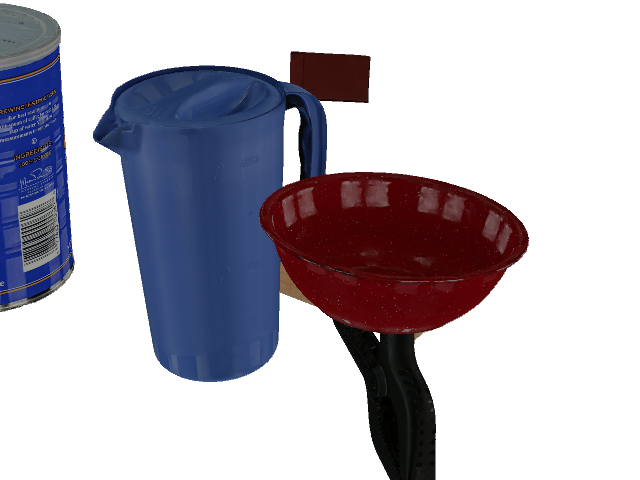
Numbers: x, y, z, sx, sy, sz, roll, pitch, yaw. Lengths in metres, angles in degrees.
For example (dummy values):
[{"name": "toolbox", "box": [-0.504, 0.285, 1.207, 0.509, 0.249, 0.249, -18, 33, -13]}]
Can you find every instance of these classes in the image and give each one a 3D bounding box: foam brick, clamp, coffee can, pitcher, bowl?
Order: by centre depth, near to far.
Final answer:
[{"name": "coffee can", "box": [-0.188, -0.046, 0.573, 0.103, 0.140, 0.103, 2, 28, -1]}, {"name": "bowl", "box": [0.042, 0.012, 0.649, 0.162, 0.055, 0.162, 4, 24, -2]}, {"name": "pitcher", "box": [-0.081, -0.013, 0.867, 0.149, 0.243, 0.144, 7, 30, 14]}, {"name": "clamp", "box": [0.061, 0.107, 0.870, 0.036, 0.210, 0.165, -3, -32, -19]}, {"name": "foam brick", "box": [0.010, -0.178, 1.163, 0.078, 0.051, 0.053, 0, 11, -16]}]

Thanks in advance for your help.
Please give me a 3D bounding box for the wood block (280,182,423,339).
[{"name": "wood block", "box": [0.030, 0.019, 1.110, 0.206, 0.091, 0.090, 20, 31, 30]}]
